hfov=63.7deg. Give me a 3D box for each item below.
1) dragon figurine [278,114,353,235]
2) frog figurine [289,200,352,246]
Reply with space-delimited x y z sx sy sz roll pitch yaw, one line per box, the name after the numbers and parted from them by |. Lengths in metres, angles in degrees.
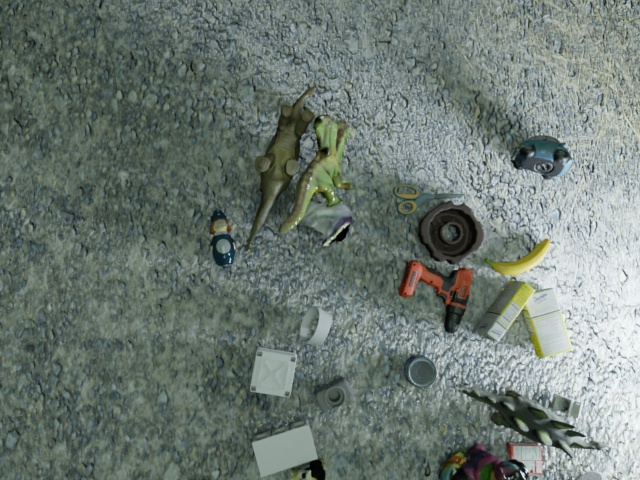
-0.007 -0.198 1.311 0.122 0.238 0.418 8 29 20 | dragon figurine
0.004 -0.070 1.390 0.139 0.161 0.120 -30 -21 -42 | frog figurine
